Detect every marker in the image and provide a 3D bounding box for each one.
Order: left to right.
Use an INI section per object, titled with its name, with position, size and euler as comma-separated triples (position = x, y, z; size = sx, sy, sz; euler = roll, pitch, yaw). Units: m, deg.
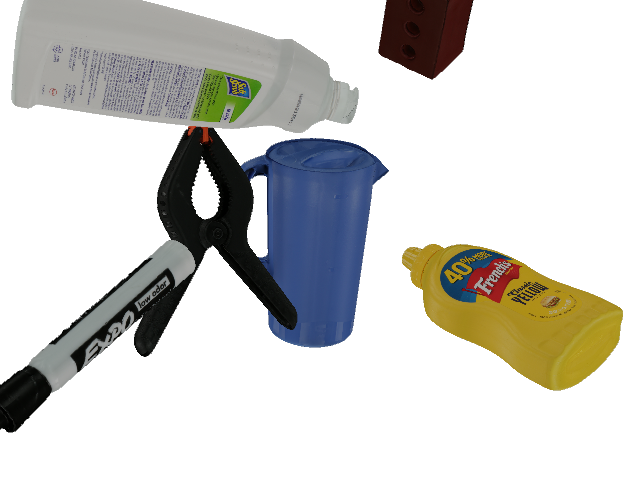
[marker]
position = -0.099, 0.040, 0.464
size = 0.020, 0.020, 0.121
euler = 0, 33, 42

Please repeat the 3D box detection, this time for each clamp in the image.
[clamp]
position = -0.093, -0.002, 0.981
size = 0.164, 0.210, 0.036
euler = 1, 0, -33

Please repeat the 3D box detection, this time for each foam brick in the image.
[foam brick]
position = 0.083, -0.174, 0.820
size = 0.053, 0.078, 0.051
euler = 29, 53, 19

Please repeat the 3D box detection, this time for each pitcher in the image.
[pitcher]
position = -0.016, 0.003, 1.306
size = 0.149, 0.243, 0.144
euler = 16, 25, 28

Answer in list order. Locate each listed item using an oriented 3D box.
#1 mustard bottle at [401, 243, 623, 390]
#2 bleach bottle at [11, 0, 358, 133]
[mustard bottle]
position = 0.143, 0.049, 0.878
size = 0.096, 0.058, 0.192
euler = -29, 41, -34
[bleach bottle]
position = -0.097, -0.123, 0.799
size = 0.250, 0.068, 0.103
euler = 11, -34, -12
